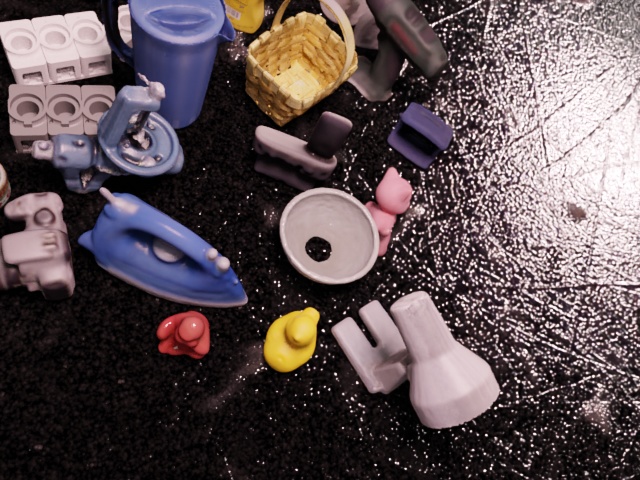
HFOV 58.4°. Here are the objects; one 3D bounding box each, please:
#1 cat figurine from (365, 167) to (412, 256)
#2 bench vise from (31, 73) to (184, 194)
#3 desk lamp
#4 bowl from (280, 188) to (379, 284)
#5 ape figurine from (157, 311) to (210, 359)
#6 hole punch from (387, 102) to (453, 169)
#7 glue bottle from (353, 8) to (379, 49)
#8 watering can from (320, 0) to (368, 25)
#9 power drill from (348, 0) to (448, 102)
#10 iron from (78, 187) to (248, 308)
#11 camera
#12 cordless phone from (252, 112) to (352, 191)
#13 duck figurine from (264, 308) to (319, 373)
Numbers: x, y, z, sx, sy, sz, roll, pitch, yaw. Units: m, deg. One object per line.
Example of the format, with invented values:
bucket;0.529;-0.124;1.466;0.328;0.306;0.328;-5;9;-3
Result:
cat figurine;0.117;-0.053;0.974;0.067;0.117;0.128;23;62;-8
bench vise;-0.290;-0.139;0.815;0.208;0.219;0.121;-28;79;-27
desk lamp;0.133;0.169;0.831;0.118;0.213;0.203;-30;80;-27
bowl;0.009;0.003;0.938;0.168;0.074;0.167;7;66;-16
ape figurine;-0.186;0.131;0.807;0.078;0.092;0.076;45;62;4
hole punch;0.196;-0.211;1.084;0.108;0.091;0.101;35;61;-1
glue bottle;0.124;-0.442;1.112;0.078;0.173;0.037;4;66;-17
watering can;0.072;-0.532;1.121;0.101;0.194;0.173;-12;72;-23
power drill;0.118;-0.363;1.056;0.229;0.208;0.076;42;61;2
iron;-0.208;0.012;0.823;0.258;0.141;0.119;27;62;-6
camera;-0.413;0.012;0.776;0.137;0.100;0.143;-10;71;-22
cordless phone;-0.029;-0.170;0.937;0.148;0.185;0.094;18;63;-10
duck figurine;-0.036;0.145;0.856;0.077;0.086;0.105;37;61;-1
